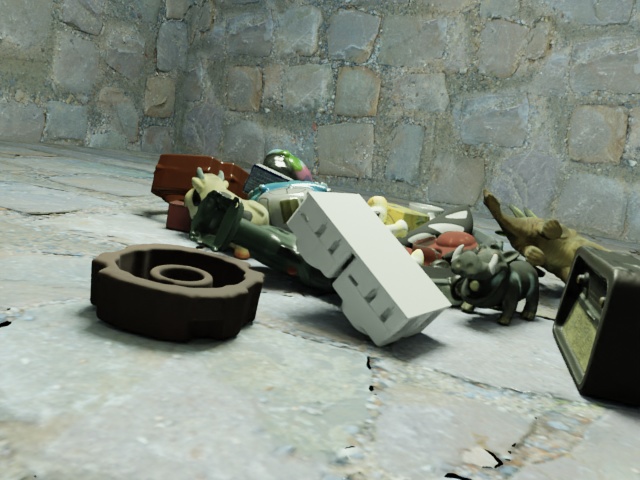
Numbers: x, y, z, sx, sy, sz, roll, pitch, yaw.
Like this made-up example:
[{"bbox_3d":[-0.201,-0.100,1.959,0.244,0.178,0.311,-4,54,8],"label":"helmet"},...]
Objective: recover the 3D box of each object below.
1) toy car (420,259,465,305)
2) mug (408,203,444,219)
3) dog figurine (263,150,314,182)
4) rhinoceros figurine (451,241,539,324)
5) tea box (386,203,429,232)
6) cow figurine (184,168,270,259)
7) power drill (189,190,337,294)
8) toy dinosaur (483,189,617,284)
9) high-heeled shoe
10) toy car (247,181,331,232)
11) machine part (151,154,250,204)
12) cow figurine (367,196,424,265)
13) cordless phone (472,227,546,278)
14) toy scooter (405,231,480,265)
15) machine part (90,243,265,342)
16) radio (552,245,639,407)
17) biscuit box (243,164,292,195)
[{"bbox_3d":[0.144,0.063,0.797,0.202,0.056,0.074,4,18,-24],"label":"toy car"},{"bbox_3d":[0.242,-0.025,1.245,0.081,0.107,0.110,6,14,-13],"label":"mug"},{"bbox_3d":[-0.012,-0.090,1.136,0.219,0.191,0.108,7,22,2],"label":"dog figurine"},{"bbox_3d":[0.254,0.058,0.765,0.190,0.112,0.073,12,8,-42],"label":"rhinoceros figurine"},{"bbox_3d":[0.171,-0.028,1.223,0.068,0.098,0.170,7,8,-22],"label":"tea box"},{"bbox_3d":[-0.168,-0.051,0.938,0.195,0.127,0.085,20,10,36],"label":"cow figurine"},{"bbox_3d":[-0.056,0.008,0.724,0.207,0.086,0.232,19,1,-41],"label":"power drill"},{"bbox_3d":[0.458,0.024,1.008,0.471,0.105,0.199,31,16,-23],"label":"toy dinosaur"},{"bbox_3d":[0.169,-0.028,1.057,0.249,0.145,0.086,17,-3,12],"label":"high-heeled shoe"},{"bbox_3d":[-0.055,-0.051,0.964,0.162,0.109,0.103,-7,7,3],"label":"toy car"},{"bbox_3d":[-0.239,-0.106,1.145,0.202,0.087,0.200,5,-13,24],"label":"machine part"},{"bbox_3d":[0.094,-0.002,0.885,0.098,0.068,0.167,-4,51,-27],"label":"cow figurine"},{"bbox_3d":[0.368,0.048,1.047,0.184,0.088,0.147,20,8,-7],"label":"cordless phone"},{"bbox_3d":[0.209,0.031,0.933,0.184,0.075,0.135,-10,10,-13],"label":"toy scooter"},{"bbox_3d":[-0.148,0.052,0.568,0.179,0.056,0.179,10,11,-2],"label":"machine part"},{"bbox_3d":[0.331,0.085,0.614,0.073,0.131,0.229,14,10,13],"label":"radio"},{"bbox_3d":[-0.045,-0.079,1.044,0.203,0.062,0.059,26,8,0],"label":"biscuit box"}]
